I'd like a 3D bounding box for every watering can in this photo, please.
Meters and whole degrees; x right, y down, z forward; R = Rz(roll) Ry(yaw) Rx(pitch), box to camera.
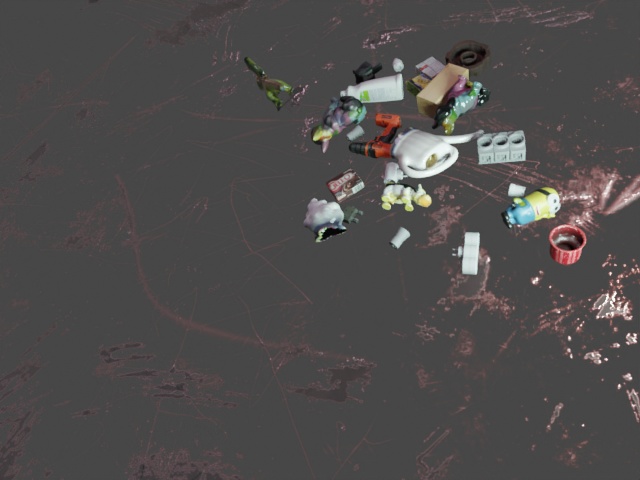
[{"bbox_3d":[0.395,-0.329,1.811,0.352,0.101,0.227,-35,50,-24],"label":"watering can"}]

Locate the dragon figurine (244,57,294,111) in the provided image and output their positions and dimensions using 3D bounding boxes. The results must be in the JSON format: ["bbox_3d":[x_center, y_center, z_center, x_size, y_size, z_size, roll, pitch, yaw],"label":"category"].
[{"bbox_3d":[-0.229,-0.668,2.146,0.242,0.411,0.122,40,91,-4],"label":"dragon figurine"}]

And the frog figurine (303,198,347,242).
[{"bbox_3d":[0.005,-0.088,1.749,0.136,0.121,0.162,-32,61,19],"label":"frog figurine"}]
